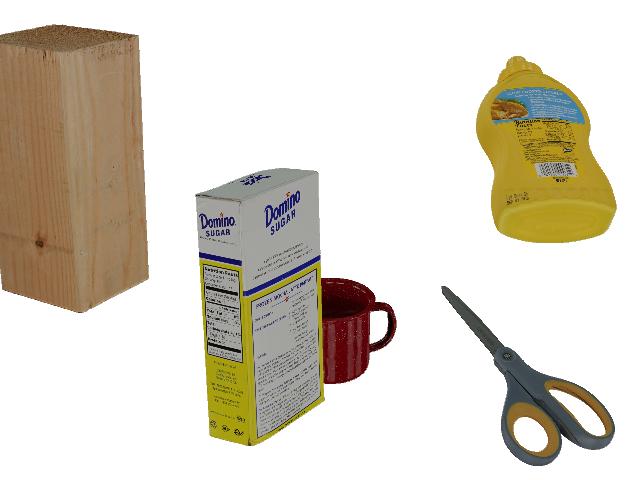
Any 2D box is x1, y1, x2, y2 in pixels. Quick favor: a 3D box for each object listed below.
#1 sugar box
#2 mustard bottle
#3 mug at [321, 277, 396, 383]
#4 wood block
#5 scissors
[{"bbox_3d":[-0.040,0.044,0.740,0.048,0.176,0.093,7,18,33],"label":"sugar box"},{"bbox_3d":[0.183,-0.087,0.909,0.096,0.191,0.058,-1,-38,-4],"label":"mustard bottle"},{"bbox_3d":[0.022,0.094,1.114,0.117,0.081,0.093,-7,26,-12],"label":"mug"},{"bbox_3d":[-0.202,-0.060,0.853,0.091,0.206,0.090,13,24,27],"label":"wood block"},{"bbox_3d":[0.146,0.113,0.877,0.096,0.016,0.202,-33,53,-31],"label":"scissors"}]
